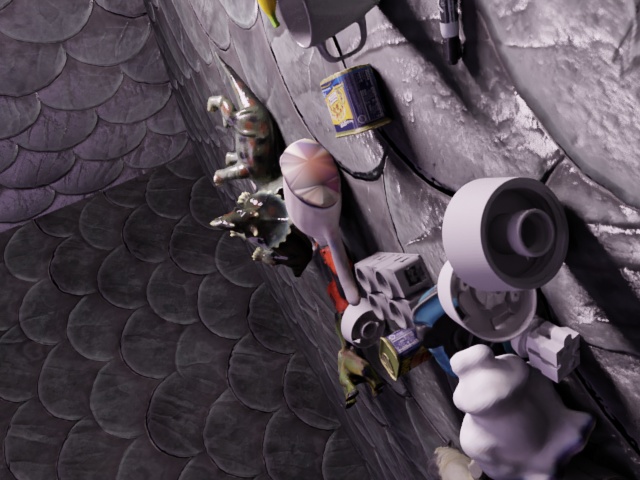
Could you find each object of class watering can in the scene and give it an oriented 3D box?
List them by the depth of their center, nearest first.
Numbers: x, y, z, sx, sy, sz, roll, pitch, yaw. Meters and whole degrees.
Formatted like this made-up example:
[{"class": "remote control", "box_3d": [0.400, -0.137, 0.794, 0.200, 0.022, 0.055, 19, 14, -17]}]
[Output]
[{"class": "watering can", "box_3d": [0.003, -0.051, 1.012, 0.104, 0.353, 0.220, -24, -24, -12]}]

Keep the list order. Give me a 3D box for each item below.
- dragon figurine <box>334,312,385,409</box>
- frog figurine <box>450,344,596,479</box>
[{"class": "dragon figurine", "box_3d": [0.079, 0.310, 1.407, 0.122, 0.248, 0.401, -18, -32, -10]}, {"class": "frog figurine", "box_3d": [0.207, 0.191, 0.588, 0.160, 0.136, 0.123, 39, 12, 8]}]
